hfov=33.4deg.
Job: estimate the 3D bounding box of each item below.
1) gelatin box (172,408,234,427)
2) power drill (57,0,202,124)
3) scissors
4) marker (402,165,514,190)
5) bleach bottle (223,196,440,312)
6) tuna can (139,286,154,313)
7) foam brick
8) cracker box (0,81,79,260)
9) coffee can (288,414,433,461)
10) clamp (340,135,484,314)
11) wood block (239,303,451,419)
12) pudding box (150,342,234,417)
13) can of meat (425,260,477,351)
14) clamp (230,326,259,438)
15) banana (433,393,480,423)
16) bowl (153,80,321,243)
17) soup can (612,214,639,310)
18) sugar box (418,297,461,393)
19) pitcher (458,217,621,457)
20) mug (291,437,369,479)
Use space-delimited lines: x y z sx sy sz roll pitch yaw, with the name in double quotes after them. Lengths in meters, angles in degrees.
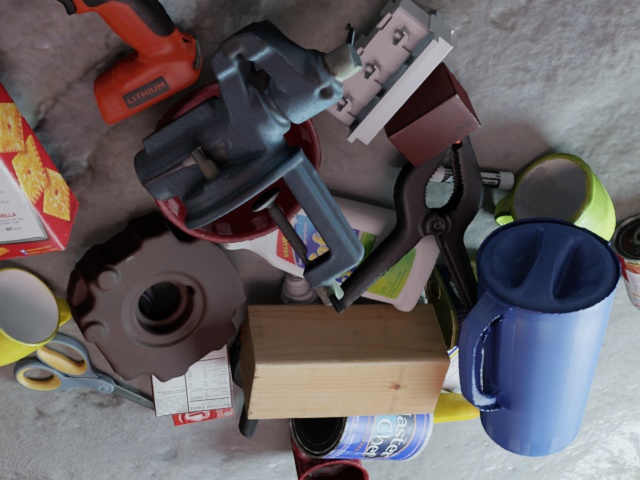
-0.143 0.177 1.250 0.073 0.030 0.089 -10 133 -4 "gelatin box"
-0.198 -0.185 0.884 0.184 0.057 0.187 -23 134 13 "power drill"
-0.267 0.171 1.227 0.096 0.016 0.201 -27 132 14 "scissors"
0.141 -0.066 1.097 0.121 0.020 0.020 5 131 -17 "marker"
-0.007 0.001 1.094 0.250 0.068 0.103 12 117 -21 "bleach bottle"
-0.218 0.067 1.129 0.086 0.034 0.086 -7 133 -7 "tuna can"
0.104 -0.118 1.018 0.078 0.051 0.053 -32 133 16 "foam brick"
-0.334 -0.071 0.930 0.164 0.072 0.213 -9 135 15 "cracker box"
0.048 0.206 1.251 0.140 0.103 0.103 11 130 -40 "coffee can"
0.102 -0.014 1.065 0.164 0.036 0.210 1 105 -18 "clamp"
0.023 0.129 1.145 0.206 0.090 0.091 1 132 -12 "wood block"
-0.144 0.136 1.184 0.090 0.039 0.113 -6 113 -8 "pudding box"
0.169 0.067 1.172 0.084 0.102 0.057 -8 133 -9 "can of meat"
-0.067 0.166 1.249 0.120 0.039 0.171 -34 131 -2 "clamp"
0.124 0.221 1.322 0.069 0.037 0.198 26 142 -24 "banana"
-0.083 -0.080 0.992 0.162 0.055 0.162 -6 117 -13 "bowl"
0.373 0.028 1.205 0.068 0.068 0.102 -23 134 8 "soup can"
0.160 0.135 1.272 0.176 0.048 0.093 27 123 -28 "sugar box"
0.211 0.111 1.069 0.149 0.145 0.243 1 132 6 "pitcher"
0.001 0.267 1.331 0.093 0.081 0.117 -35 130 19 "mug"
